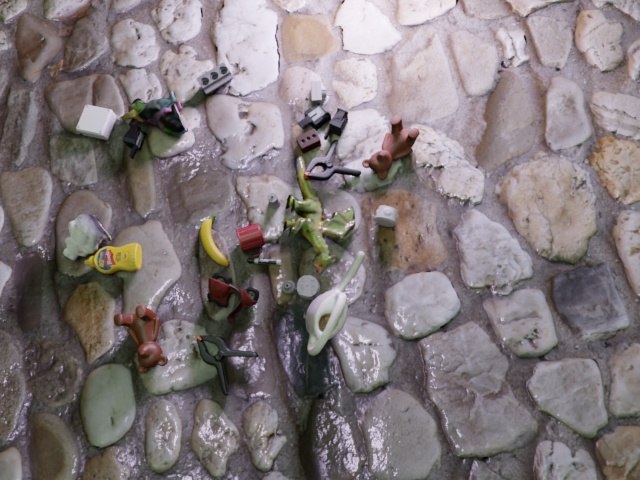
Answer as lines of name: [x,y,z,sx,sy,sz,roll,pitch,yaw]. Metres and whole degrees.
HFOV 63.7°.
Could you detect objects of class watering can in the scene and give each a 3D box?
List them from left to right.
watering can: [0.041,0.200,1.634,0.103,0.223,0.351,29,76,-10]

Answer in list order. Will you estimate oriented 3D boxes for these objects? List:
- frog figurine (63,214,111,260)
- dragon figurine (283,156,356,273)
frog figurine: [-0.832,-0.009,1.797,0.161,0.122,0.137,-37,95,-18]
dragon figurine: [0.005,-0.090,1.793,0.242,0.120,0.417,12,71,-11]
